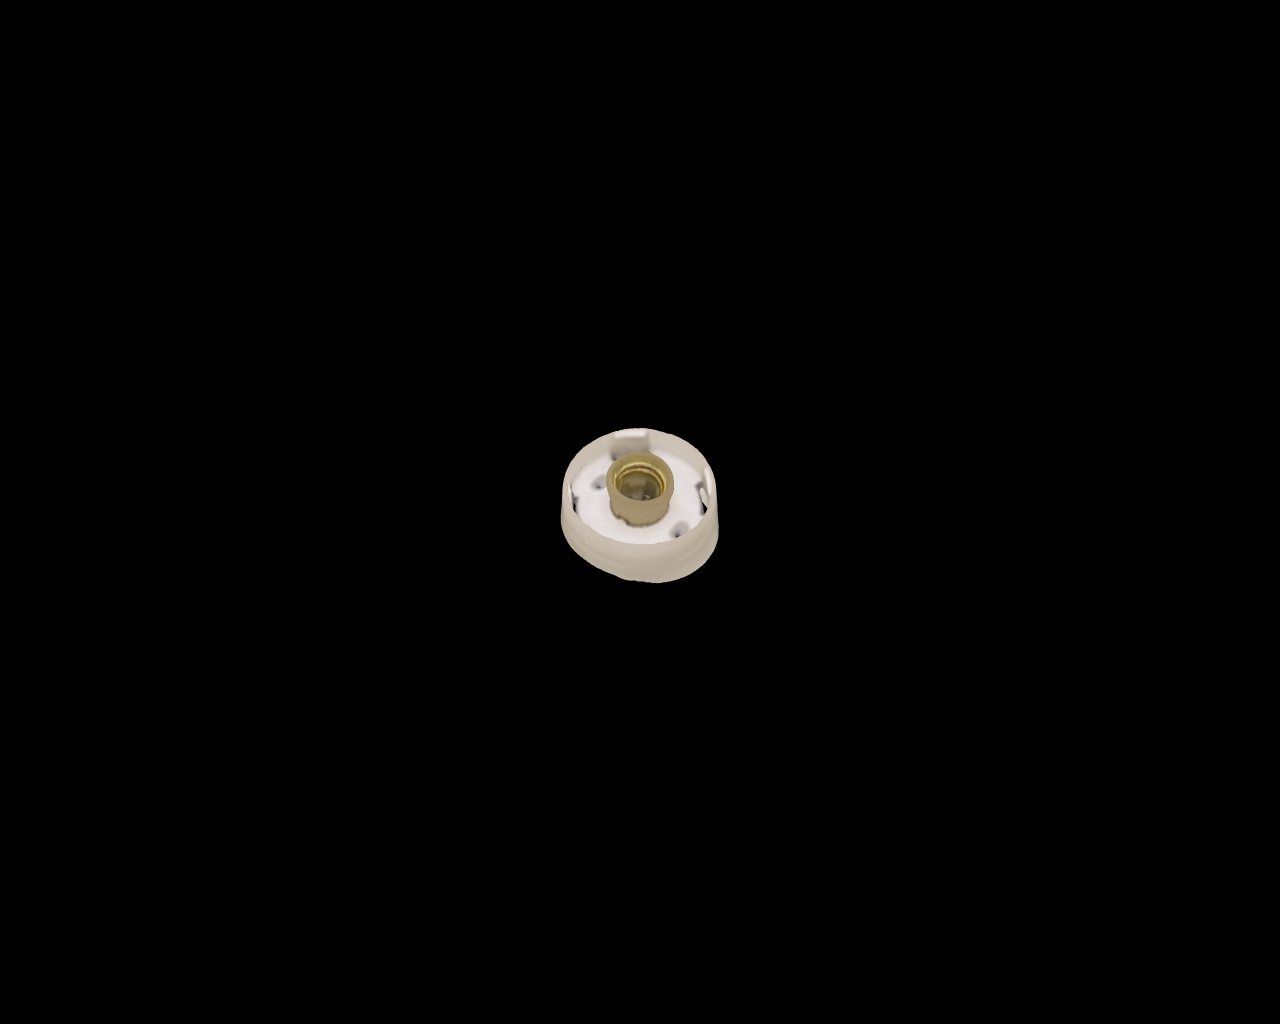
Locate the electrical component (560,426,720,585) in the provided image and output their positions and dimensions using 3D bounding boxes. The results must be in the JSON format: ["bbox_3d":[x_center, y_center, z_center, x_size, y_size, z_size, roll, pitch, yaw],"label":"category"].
[{"bbox_3d":[0.001,-0.003,0.650,0.099,0.099,0.064,0,-37,0],"label":"electrical component"}]
